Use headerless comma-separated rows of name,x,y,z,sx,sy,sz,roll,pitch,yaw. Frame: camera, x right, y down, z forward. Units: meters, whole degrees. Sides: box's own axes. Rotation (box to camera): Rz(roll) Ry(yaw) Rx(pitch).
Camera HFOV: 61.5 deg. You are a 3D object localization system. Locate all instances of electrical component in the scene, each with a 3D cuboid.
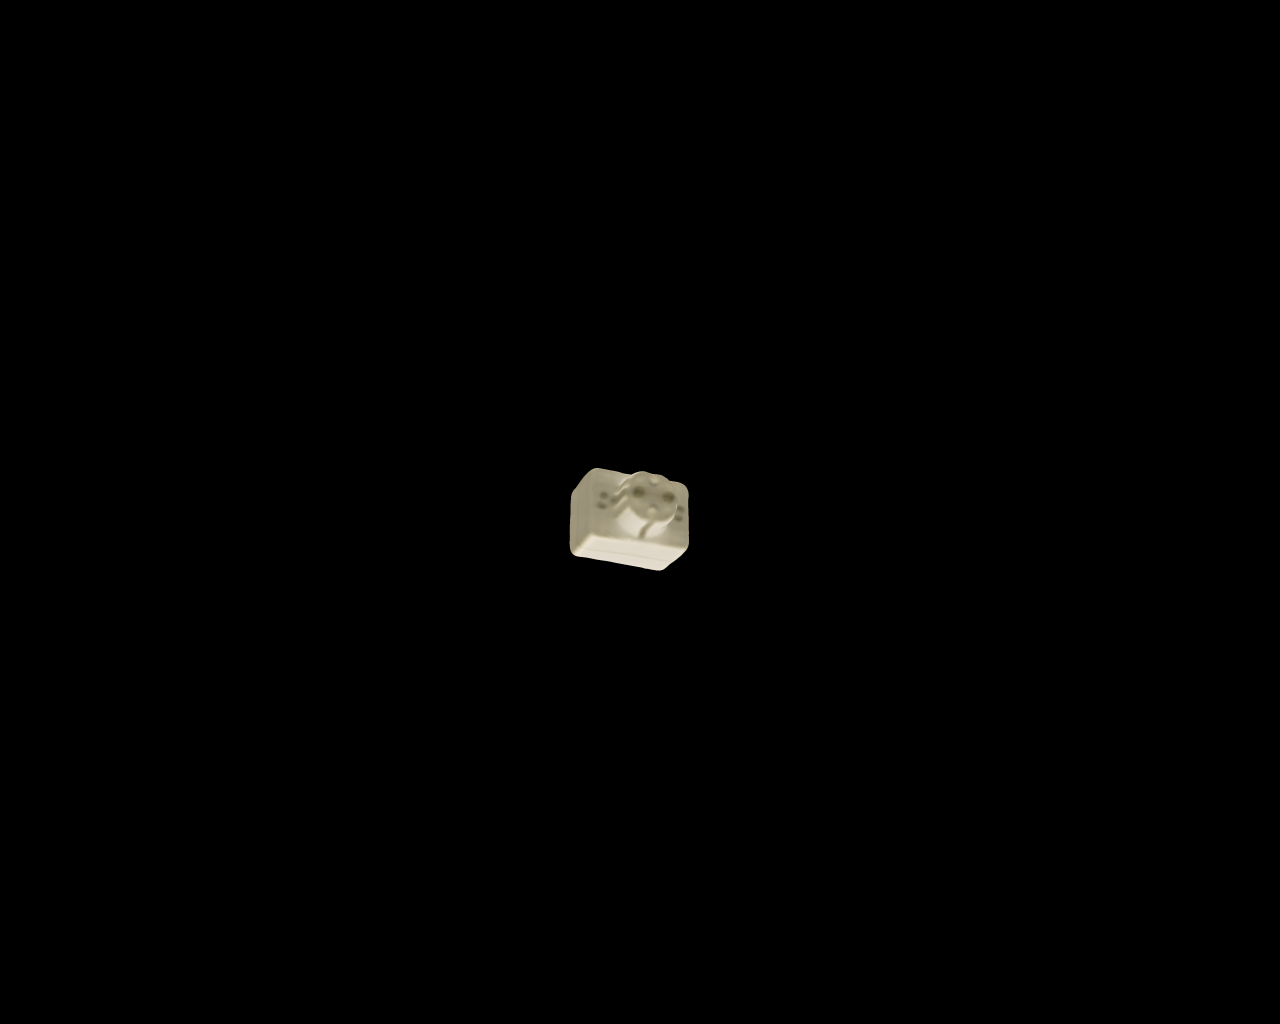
electrical component,0.001,-0.003,0.650,0.066,0.047,0.076,10,-28,-20
